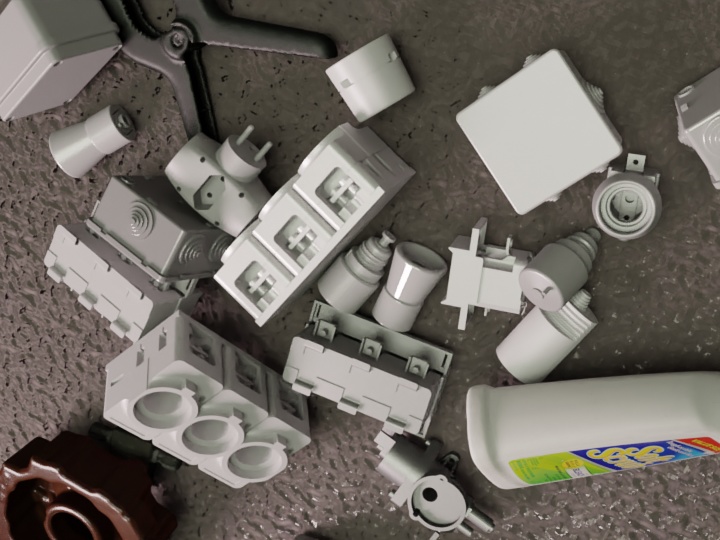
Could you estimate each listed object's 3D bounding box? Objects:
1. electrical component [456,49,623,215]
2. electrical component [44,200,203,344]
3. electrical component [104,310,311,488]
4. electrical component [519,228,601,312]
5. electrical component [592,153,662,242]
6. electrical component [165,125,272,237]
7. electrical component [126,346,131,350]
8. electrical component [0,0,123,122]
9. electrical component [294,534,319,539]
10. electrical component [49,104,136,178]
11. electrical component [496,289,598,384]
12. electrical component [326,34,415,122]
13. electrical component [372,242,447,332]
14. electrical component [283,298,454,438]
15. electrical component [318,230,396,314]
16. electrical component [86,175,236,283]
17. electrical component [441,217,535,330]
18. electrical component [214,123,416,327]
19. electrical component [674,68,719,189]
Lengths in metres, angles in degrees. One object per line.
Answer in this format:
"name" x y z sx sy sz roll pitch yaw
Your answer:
"electrical component" 0.133 -0.103 0.787 0.100 0.048 0.099 -33 92 23
"electrical component" -0.202 0.007 0.903 0.121 0.063 0.078 37 113 22
"electrical component" -0.123 0.113 0.880 0.089 0.061 0.150 -36 128 23
"electrical component" 0.152 -0.004 0.797 0.040 0.078 0.040 35 151 23
"electrical component" 0.194 -0.049 0.777 0.048 0.055 0.066 10 107 16
"electrical component" -0.100 -0.079 0.844 0.077 0.043 0.079 42 115 -4
"electrical component" -0.172 0.093 0.944 0.081 0.042 0.063 2 108 18
"electrical component" -0.253 -0.174 0.864 0.113 0.078 0.057 -29 91 45
"electrical component" -0.004 0.289 0.914 0.150 0.089 0.061 18 109 13
"electrical component" -0.223 -0.111 0.907 0.065 0.044 0.044 -26 95 18
"electrical component" 0.147 0.046 0.825 0.043 0.043 0.081 41 112 4
"electrical component" 0.009 -0.144 0.814 0.055 0.055 0.047 -27 98 23
"electrical component" 0.037 0.016 0.855 0.044 0.044 0.065 29 116 9
"electrical component" 0.005 0.084 0.871 0.121 0.063 0.078 21 110 12
"electrical component" 0.000 0.000 0.863 0.040 0.040 0.078 43 113 4
"electrical component" -0.156 -0.036 0.872 0.100 0.100 0.048 36 108 20
"electrical component" 0.100 0.005 0.830 0.064 0.042 0.081 11 108 14
"electrical component" -0.038 -0.038 0.838 0.062 0.089 0.150 45 113 3
"electrical component" 0.261 -0.109 0.717 0.100 0.099 0.048 -32 105 23
